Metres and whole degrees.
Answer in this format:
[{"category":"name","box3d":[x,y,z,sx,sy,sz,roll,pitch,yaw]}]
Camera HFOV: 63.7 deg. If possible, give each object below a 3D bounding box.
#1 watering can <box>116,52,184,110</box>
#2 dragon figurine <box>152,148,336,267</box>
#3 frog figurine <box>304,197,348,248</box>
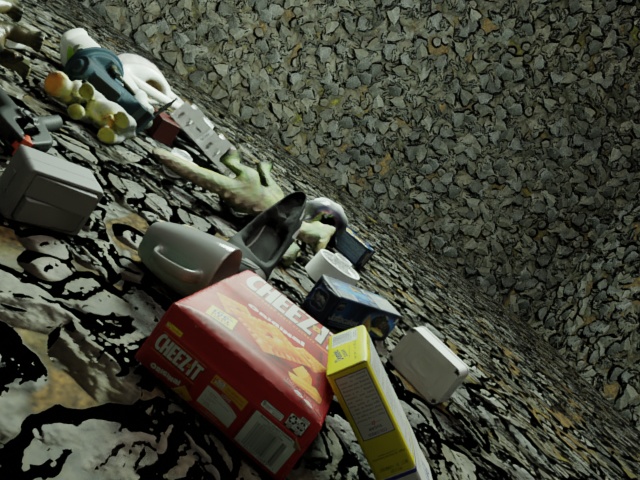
[{"category":"watering can","box3d":[-0.525,-0.458,1.401,0.344,0.103,0.228,27,13,-38]},{"category":"dragon figurine","box3d":[-0.120,-0.052,1.005,0.409,0.120,0.247,9,36,-49]},{"category":"frog figurine","box3d":[0.004,-0.070,1.383,0.137,0.120,0.163,14,27,-12]}]
